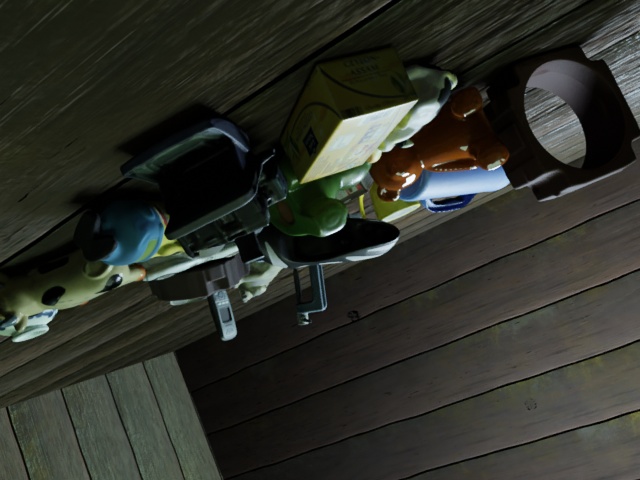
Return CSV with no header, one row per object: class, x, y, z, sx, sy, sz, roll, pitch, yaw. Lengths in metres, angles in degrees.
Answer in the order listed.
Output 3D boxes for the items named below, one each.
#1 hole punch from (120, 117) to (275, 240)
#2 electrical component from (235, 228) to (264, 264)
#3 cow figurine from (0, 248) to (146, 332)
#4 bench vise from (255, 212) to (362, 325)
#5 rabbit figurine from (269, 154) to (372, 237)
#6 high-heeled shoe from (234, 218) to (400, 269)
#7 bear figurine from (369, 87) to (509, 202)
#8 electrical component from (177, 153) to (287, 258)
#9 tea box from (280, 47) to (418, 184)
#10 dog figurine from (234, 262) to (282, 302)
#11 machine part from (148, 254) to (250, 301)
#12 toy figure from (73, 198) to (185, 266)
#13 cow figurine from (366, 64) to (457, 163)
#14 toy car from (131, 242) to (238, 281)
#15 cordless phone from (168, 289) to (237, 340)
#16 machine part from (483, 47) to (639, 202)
hole punch,-0.128,-0.075,0.559,0.142,0.092,0.116,-29,-158,12
electrical component,-0.115,-0.022,0.749,0.075,0.119,0.048,-23,172,-23
cow figurine,-0.357,0.062,0.734,0.195,0.085,0.127,-22,178,6
bench vise,-0.023,0.032,0.985,0.224,0.240,0.129,-7,176,-4
rabbit figurine,0.005,-0.076,0.771,0.170,0.121,0.159,-36,-177,-31
high-heeled shoe,-0.002,-0.003,0.836,0.249,0.086,0.145,0,174,-29
bear figurine,0.151,-0.129,0.776,0.196,0.120,0.132,-24,-169,14
electrical component,-0.105,-0.048,0.647,0.134,0.058,0.115,-24,-151,12
tea box,0.025,-0.134,0.606,0.098,0.068,0.169,-19,171,-23
dog figurine,-0.097,0.039,1.130,0.191,0.121,0.172,-24,166,-6
machine part,-0.210,0.054,0.939,0.179,0.056,0.179,-11,-167,2
toy figure,-0.221,-0.012,0.661,0.089,0.082,0.180,-9,-175,25
cow figurine,0.102,-0.159,0.680,0.098,0.068,0.167,-27,174,-18
toy car,-0.196,0.004,0.837,0.202,0.073,0.056,-19,174,-29
cordless phone,-0.238,0.122,1.080,0.089,0.184,0.146,-23,173,26
machine part,0.357,-0.172,0.807,0.201,0.201,0.087,-21,173,-17
